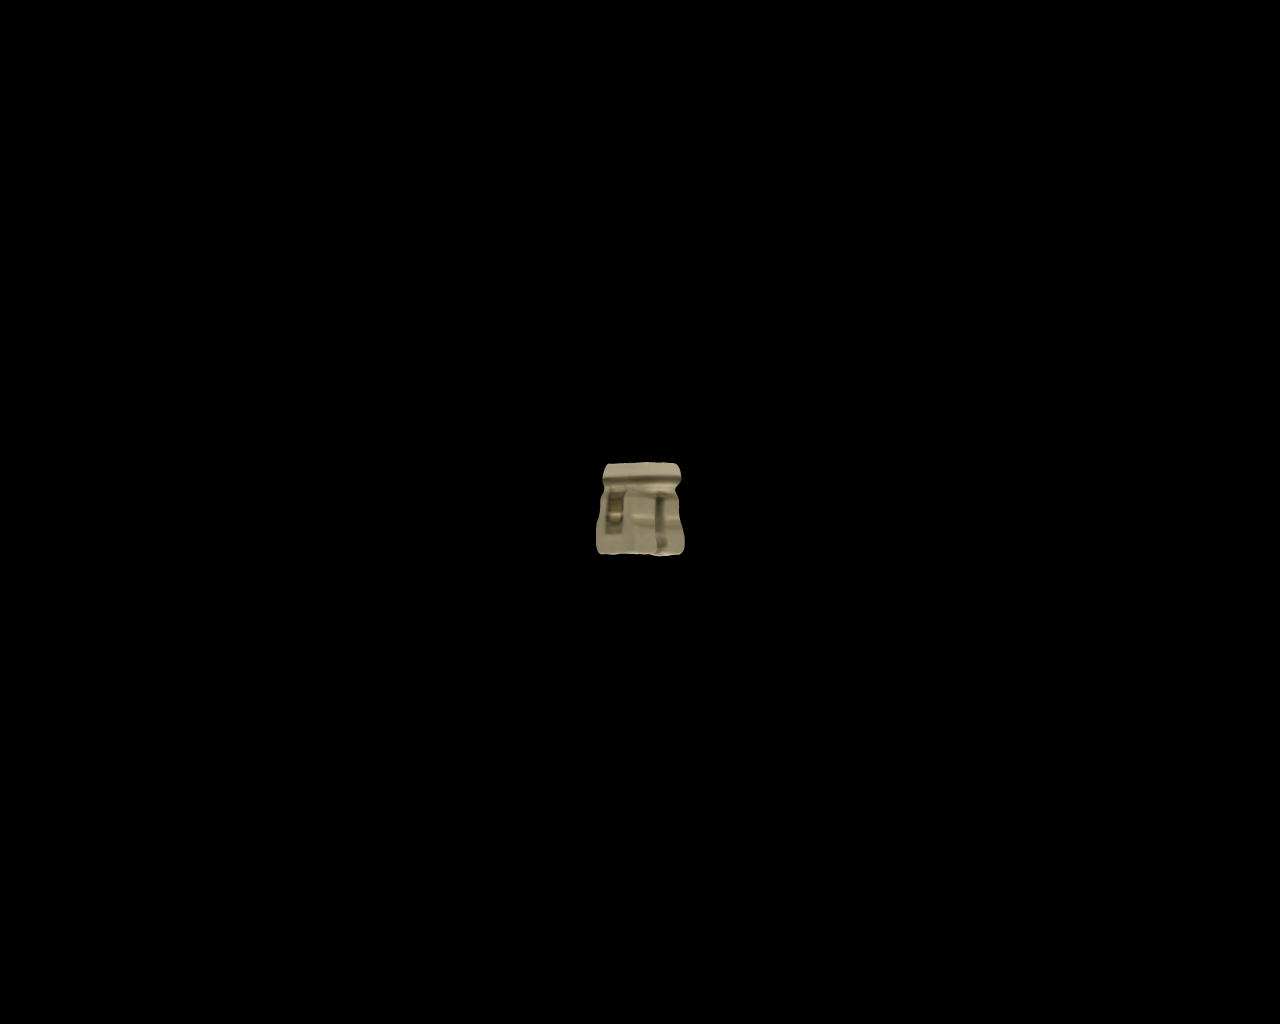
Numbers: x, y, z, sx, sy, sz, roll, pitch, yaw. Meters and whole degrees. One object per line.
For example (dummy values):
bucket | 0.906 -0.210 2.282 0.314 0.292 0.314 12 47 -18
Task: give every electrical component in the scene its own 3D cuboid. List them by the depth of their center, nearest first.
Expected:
electrical component | 0.001 -0.003 0.650 0.048 0.055 0.066 -2 -3 43
